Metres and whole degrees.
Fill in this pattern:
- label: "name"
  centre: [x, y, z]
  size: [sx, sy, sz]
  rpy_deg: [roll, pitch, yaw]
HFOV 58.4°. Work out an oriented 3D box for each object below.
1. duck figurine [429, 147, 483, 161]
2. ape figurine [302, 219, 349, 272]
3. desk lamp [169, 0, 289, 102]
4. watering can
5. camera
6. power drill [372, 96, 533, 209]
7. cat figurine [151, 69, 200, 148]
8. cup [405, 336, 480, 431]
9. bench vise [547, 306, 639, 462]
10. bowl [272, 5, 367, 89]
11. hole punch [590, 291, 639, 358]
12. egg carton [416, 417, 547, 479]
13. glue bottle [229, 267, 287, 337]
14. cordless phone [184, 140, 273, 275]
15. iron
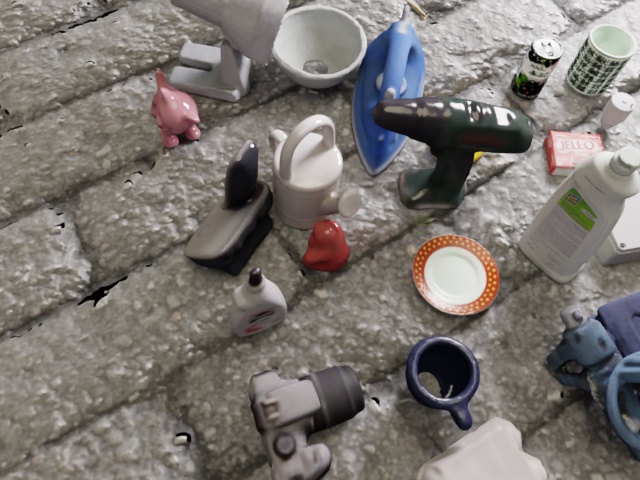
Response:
- label: "duck figurine"
  centre: [0.232, -0.173, 0.926]
  size: [0.105, 0.086, 0.077]
  rpy_deg: [-16, 65, -11]
- label: "ape figurine"
  centre: [0.008, 0.003, 0.819]
  size: [0.078, 0.092, 0.076]
  rpy_deg: [-39, 72, -20]
- label: "desk lamp"
  centre: [-0.146, -0.322, 0.903]
  size: [0.203, 0.213, 0.118]
  rpy_deg: [11, 63, 2]
- label: "watering can"
  centre: [-0.011, -0.099, 0.812]
  size: [0.172, 0.194, 0.101]
  rpy_deg: [26, 65, 9]
- label: "camera"
  centre: [-0.010, 0.218, 0.705]
  size: [0.137, 0.101, 0.143]
  rpy_deg: [-17, 66, -12]
- label: "power drill"
  centre: [0.177, -0.127, 0.831]
  size: [0.229, 0.208, 0.075]
  rpy_deg: [-3, 63, -5]
- label: "cat figurine"
  centre: [-0.229, -0.209, 0.894]
  size: [0.067, 0.118, 0.127]
  rpy_deg: [-21, 67, -14]
- label: "cup"
  centre: [0.154, 0.191, 0.733]
  size: [0.092, 0.095, 0.117]
  rpy_deg: [-18, 66, -12]
- label: "bench vise"
  centre: [0.374, 0.168, 0.690]
  size: [0.207, 0.220, 0.122]
  rpy_deg: [37, 67, 14]
- label: "bowl"
  centre: [-0.005, -0.320, 0.990]
  size: [0.167, 0.075, 0.167]
  rpy_deg: [2, 63, -3]
- label: "hole punch"
  centre: [0.441, 0.130, 0.786]
  size: [0.101, 0.091, 0.108]
  rpy_deg: [-14, 65, -11]
- label: "egg carton"
  centre: [0.198, 0.294, 0.699]
  size: [0.150, 0.069, 0.107]
  rpy_deg: [-28, 68, -16]
- label: "glue bottle"
  centre: [-0.081, 0.075, 0.732]
  size: [0.078, 0.173, 0.037]
  rpy_deg: [-24, 67, -15]
- label: "cordless phone"
  centre: [-0.127, -0.046, 0.782]
  size: [0.094, 0.185, 0.148]
  rpy_deg: [24, 64, 9]
- label: "iron"
  centre: [0.114, -0.244, 0.922]
  size: [0.118, 0.141, 0.258]
  rpy_deg: [11, 63, 2]
